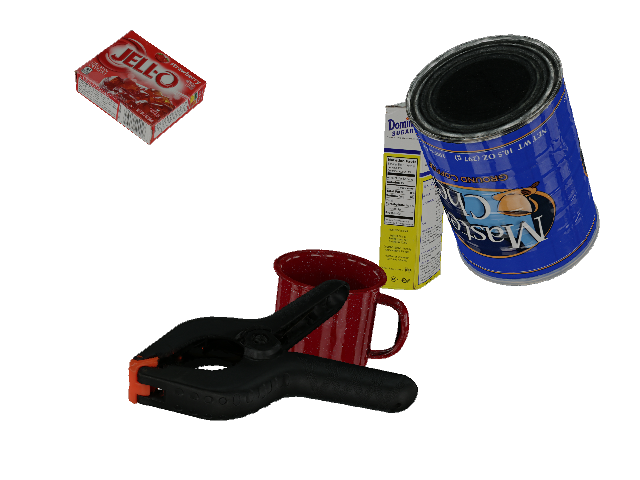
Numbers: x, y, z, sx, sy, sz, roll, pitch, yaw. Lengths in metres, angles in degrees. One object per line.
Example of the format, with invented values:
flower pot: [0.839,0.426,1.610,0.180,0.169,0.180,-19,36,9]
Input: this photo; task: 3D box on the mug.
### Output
mug: [0.015,0.064,0.874,0.117,0.081,0.093,11,20,12]

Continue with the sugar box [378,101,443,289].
sugar box: [0.091,-0.046,1.040,0.048,0.176,0.093,3,10,21]

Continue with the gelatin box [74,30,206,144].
gelatin box: [-0.157,-0.135,0.931,0.089,0.073,0.030,36,-35,12]

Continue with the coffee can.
coffee can: [0.126,-0.052,0.725,0.103,0.102,0.140,0,-42,27]

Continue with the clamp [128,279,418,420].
clamp: [-0.035,0.067,0.666,0.171,0.039,0.120,0,28,-15]
